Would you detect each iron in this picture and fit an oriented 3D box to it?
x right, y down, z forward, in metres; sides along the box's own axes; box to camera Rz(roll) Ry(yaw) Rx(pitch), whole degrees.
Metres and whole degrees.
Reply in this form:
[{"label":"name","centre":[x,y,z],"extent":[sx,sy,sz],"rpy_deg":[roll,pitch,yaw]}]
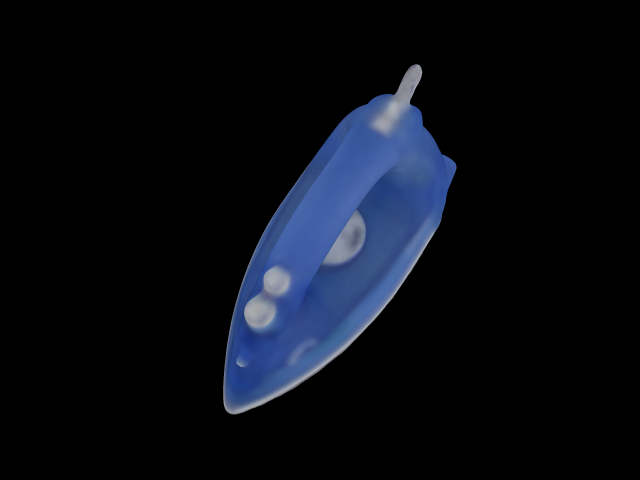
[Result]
[{"label":"iron","centre":[0.004,0.001,0.400],"extent":[0.118,0.141,0.258],"rpy_deg":[30,70,12]}]
